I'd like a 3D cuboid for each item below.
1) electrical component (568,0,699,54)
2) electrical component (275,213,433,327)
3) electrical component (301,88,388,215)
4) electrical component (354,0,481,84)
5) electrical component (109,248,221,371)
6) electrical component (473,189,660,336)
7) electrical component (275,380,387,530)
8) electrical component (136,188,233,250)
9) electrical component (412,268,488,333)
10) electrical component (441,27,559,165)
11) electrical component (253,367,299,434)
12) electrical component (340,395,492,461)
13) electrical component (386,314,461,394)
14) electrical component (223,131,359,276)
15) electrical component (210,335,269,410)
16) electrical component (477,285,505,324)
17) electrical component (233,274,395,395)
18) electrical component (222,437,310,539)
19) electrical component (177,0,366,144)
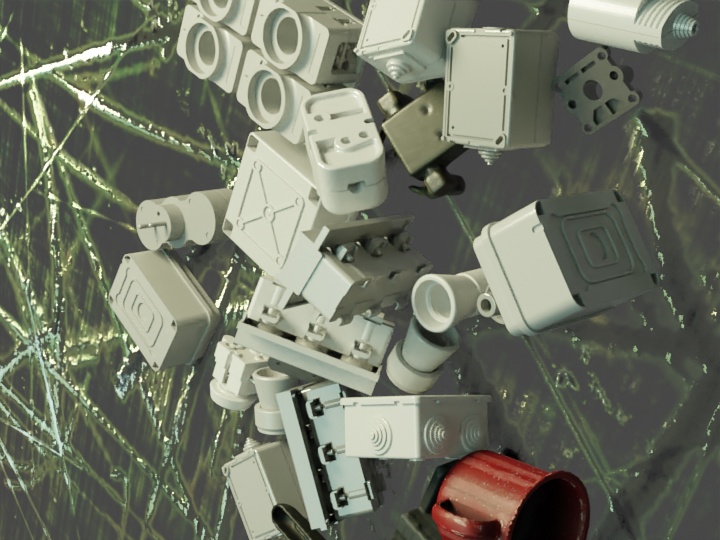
[{"bbox_3d":[0.180,-0.162,0.691,0.081,0.043,0.043,25,116,40],"label":"electrical component"},{"bbox_3d":[0.000,0.000,0.851,0.063,0.121,0.078,43,118,22],"label":"electrical component"},{"bbox_3d":[-0.012,-0.093,0.866,0.059,0.054,0.095,83,172,-47],"label":"electrical component"},{"bbox_3d":[0.044,-0.180,0.795,0.062,0.061,0.096,0,70,48],"label":"electrical component"},{"bbox_3d":[-0.204,0.039,1.123,0.113,0.057,0.078,50,130,26],"label":"electrical component"},{"bbox_3d":[0.138,-0.005,0.718,0.057,0.113,0.078,-31,76,42],"label":"electrical component"},{"bbox_3d":[-0.024,0.158,0.951,0.063,0.079,0.121,-16,86,15],"label":"electrical component"},{"bbox_3d":[-0.184,-0.048,1.072,0.138,0.074,0.052,-4,96,46],"label":"electrical component"},{"bbox_3d":[0.077,0.020,0.821,0.044,0.065,0.044,13,108,44],"label":"electrical component"},{"bbox_3d":[0.101,-0.123,0.767,0.062,0.061,0.096,15,108,45],"label":"electrical component"},{"bbox_3d":[-0.078,0.123,1.020,0.045,0.045,0.055,9,105,45],"label":"electrical component"},{"bbox_3d":[0.045,0.125,0.855,0.100,0.100,0.048,-9,79,47],"label":"electrical component"},{"bbox_3d":[0.051,0.068,0.874,0.045,0.045,0.055,50,130,27],"label":"electrical component"},{"bbox_3d":[-0.061,-0.054,0.954,0.109,0.056,0.108,42,126,32],"label":"electrical component"},{"bbox_3d":[-0.120,0.104,1.059,0.066,0.048,0.055,33,113,37],"label":"electrical component"},{"bbox_3d":[0.112,0.021,0.787,0.048,0.062,0.048,12,107,44],"label":"electrical component"},{"bbox_3d":[-0.036,0.051,0.903,0.121,0.078,0.063,21,94,1],"label":"electrical component"},{"bbox_3d":[-0.083,0.203,1.030,0.062,0.061,0.096,-33,74,45],"label":"electrical component"},{"bbox_3d":[-0.083,-0.199,0.943,0.186,0.060,0.105,40,125,33],"label":"electrical component"}]
